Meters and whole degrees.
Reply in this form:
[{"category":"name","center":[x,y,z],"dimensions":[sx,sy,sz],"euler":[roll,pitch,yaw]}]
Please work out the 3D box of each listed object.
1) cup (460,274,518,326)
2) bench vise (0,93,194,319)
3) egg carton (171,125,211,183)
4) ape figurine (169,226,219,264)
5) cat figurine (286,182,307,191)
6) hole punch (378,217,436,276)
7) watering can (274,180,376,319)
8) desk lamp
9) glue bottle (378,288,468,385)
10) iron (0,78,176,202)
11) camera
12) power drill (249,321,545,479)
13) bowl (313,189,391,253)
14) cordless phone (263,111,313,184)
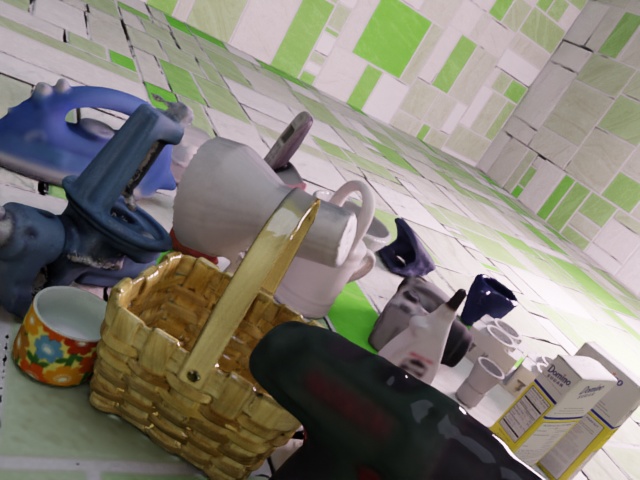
[{"category":"cup","center":[0.302,0.125,1.068],"dimensions":[0.091,0.095,0.118],"euler":[43,23,30]},{"category":"bench vise","center":[-0.201,-0.031,0.533],"dimensions":[0.121,0.219,0.208],"euler":[32,20,4]},{"category":"egg carton","center":[-0.230,-0.150,0.991],"dimensions":[0.108,0.069,0.150],"euler":[13,27,-42]},{"category":"ape figurine","center":[-0.154,-0.021,0.763],"dimensions":[0.076,0.092,0.077],"euler":[20,23,-29]},{"category":"cat figurine","center":[-0.052,-0.036,0.906],"dimensions":[0.067,0.117,0.127],"euler":[8,30,-48]},{"category":"hole punch","center":[0.183,0.019,1.153],"dimensions":[0.101,0.091,0.108],"euler":[20,23,-28]},{"category":"watering can","center":[0.008,0.004,0.787],"dimensions":[0.173,0.194,0.100],"euler":[6,32,-50]},{"category":"desk lamp","center":[-0.069,0.027,0.596],"dimensions":[0.203,0.213,0.118],"euler":[35,20,9]},{"category":"glue bottle","center":[0.125,0.127,0.698],"dimensions":[0.078,0.173,0.037],"euler":[24,21,-18]},{"category":"iron","center":[-0.307,-0.148,0.770],"dimensions":[0.259,0.141,0.118],"euler":[10,29,-45]},{"category":"camera","center":[0.160,0.127,0.852],"dimensions":[0.136,0.100,0.143],"euler":[34,20,8]},{"category":"power drill","center":[0.024,0.174,0.388],"dimensions":[0.229,0.208,0.076],"euler":[40,22,23]},{"category":"bowl","center":[0.044,-0.019,1.067],"dimensions":[0.168,0.074,0.167],"euler":[27,20,-11]},{"category":"cordless phone","center":[-0.063,-0.139,1.033],"dimensions":[0.094,0.185,0.147],"euler":[18,24,-31]}]
